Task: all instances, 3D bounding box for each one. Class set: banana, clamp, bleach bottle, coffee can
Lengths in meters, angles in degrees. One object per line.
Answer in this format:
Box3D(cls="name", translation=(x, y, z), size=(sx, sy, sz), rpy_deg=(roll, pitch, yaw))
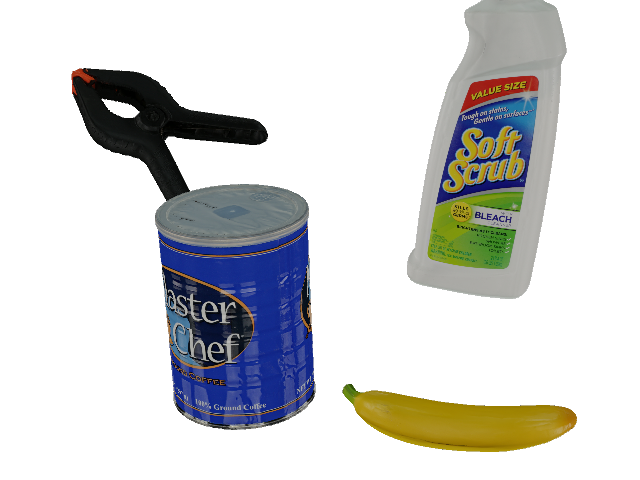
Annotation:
Box3D(cls="banana", translation=(0.113, 0.145, 0.876), size=(0.198, 0.037, 0.069), rpy_deg=(8, 29, 5))
Box3D(cls="clamp", translation=(-0.132, -0.099, 0.913), size=(0.120, 0.171, 0.039), rpy_deg=(-43, -10, -36))
Box3D(cls="bleach bottle", translation=(0.127, -0.084, 0.813), size=(0.103, 0.251, 0.068), rpy_deg=(10, 24, 15))
Box3D(cls="coffee can", translation=(-0.057, 0.043, 0.736), size=(0.103, 0.140, 0.103), rpy_deg=(-2, 22, 1))
